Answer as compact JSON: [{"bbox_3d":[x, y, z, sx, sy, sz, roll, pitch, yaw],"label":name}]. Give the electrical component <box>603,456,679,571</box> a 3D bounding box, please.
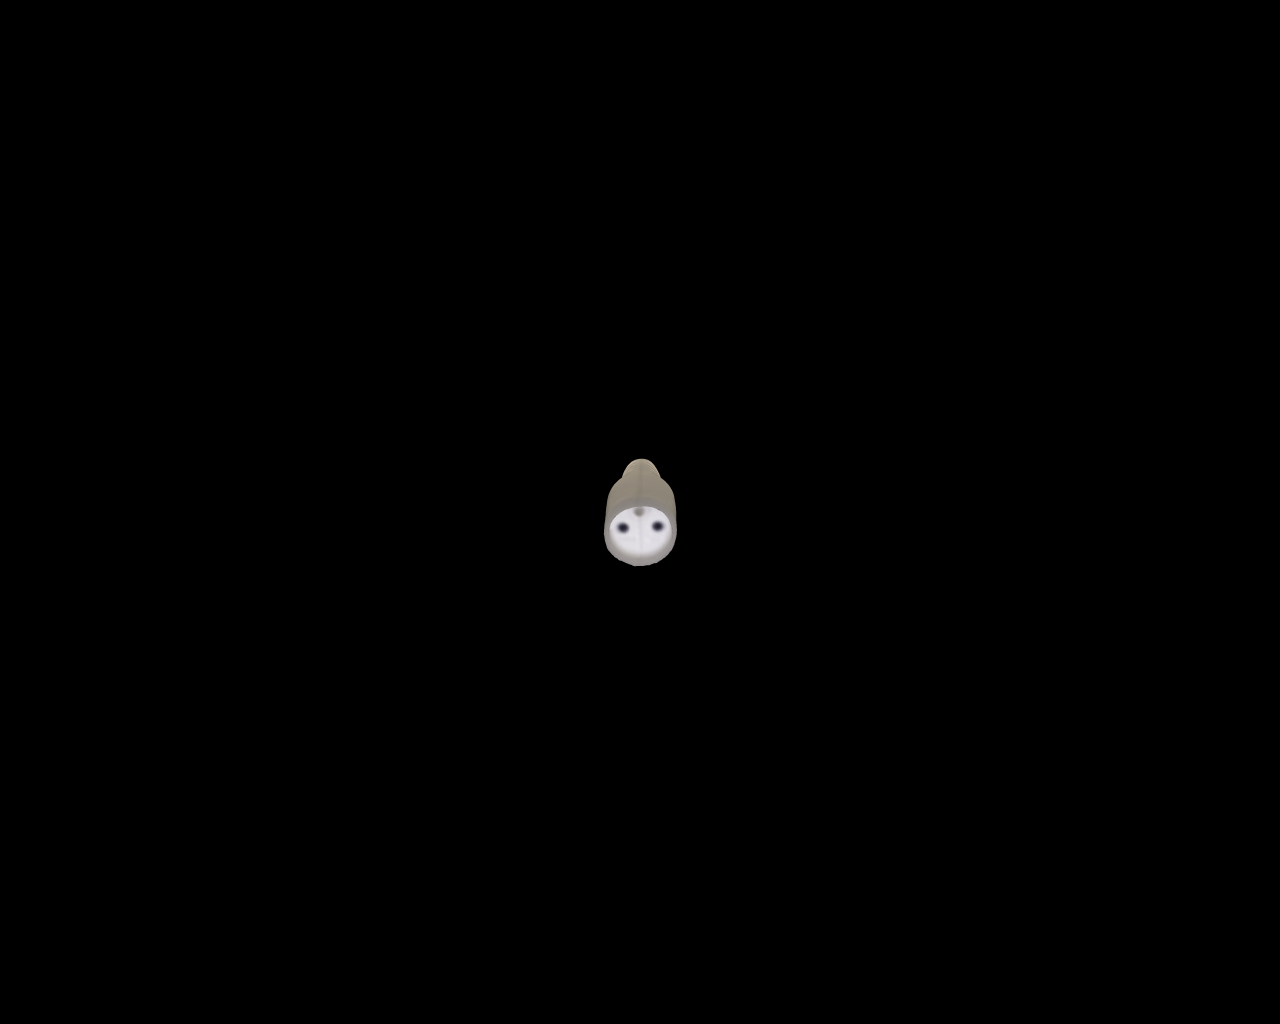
[{"bbox_3d":[0.001,-0.003,0.650,0.043,0.043,0.081,0,25,0],"label":"electrical component"}]
